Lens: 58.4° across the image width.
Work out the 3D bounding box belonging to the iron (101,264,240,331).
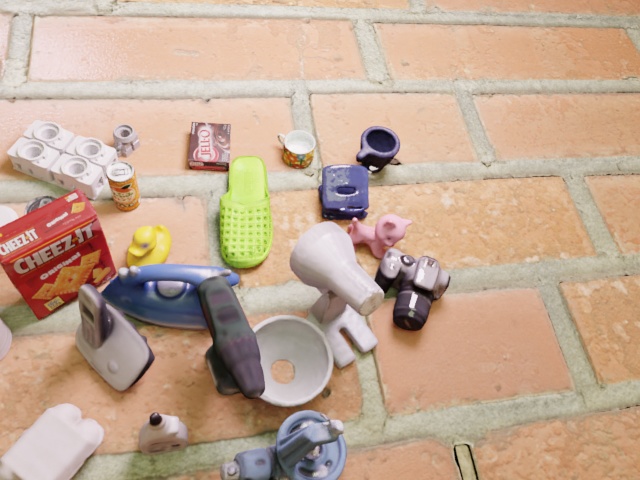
[{"bbox_3d":[-0.277,0.082,1.040,0.258,0.141,0.118,4,58,-8],"label":"iron"}]

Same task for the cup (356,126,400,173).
[{"bbox_3d":[0.120,-0.192,1.307,0.118,0.095,0.091,-36,71,-27],"label":"cup"}]

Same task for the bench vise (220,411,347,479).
[{"bbox_3d":[-0.041,0.338,0.880,0.208,0.220,0.121,-27,67,-23],"label":"bench vise"}]

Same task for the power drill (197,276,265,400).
[{"bbox_3d":[-0.147,0.184,0.962,0.076,0.208,0.229,-17,63,-19],"label":"power drill"}]

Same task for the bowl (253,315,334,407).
[{"bbox_3d":[-0.062,0.225,1.031,0.167,0.075,0.167,5,58,-7],"label":"bowl"}]

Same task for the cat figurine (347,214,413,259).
[{"bbox_3d":[0.122,-0.020,1.188,0.128,0.118,0.067,12,57,-2],"label":"cat figurine"}]

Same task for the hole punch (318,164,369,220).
[{"bbox_3d":[0.055,-0.103,1.243,0.109,0.091,0.101,-1,59,-11],"label":"hole punch"}]

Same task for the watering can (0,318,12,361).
[{"bbox_3d":[-0.579,0.140,0.919,0.101,0.194,0.172,-2,59,-11],"label":"watering can"}]

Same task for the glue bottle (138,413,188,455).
[{"bbox_3d":[-0.249,0.297,0.895,0.078,0.173,0.037,-4,60,-12],"label":"glue bottle"}]

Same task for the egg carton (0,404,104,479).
[{"bbox_3d":[-0.423,0.337,0.901,0.107,0.069,0.150,32,59,10],"label":"egg carton"}]

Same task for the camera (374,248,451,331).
[{"bbox_3d":[0.177,0.099,1.136,0.143,0.101,0.137,21,58,3],"label":"camera"}]

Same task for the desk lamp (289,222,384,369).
[{"bbox_3d":[0.036,0.097,1.045,0.118,0.213,0.203,-29,68,-24],"label":"desk lamp"}]

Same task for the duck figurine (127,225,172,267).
[{"bbox_3d":[-0.334,0.004,1.110,0.077,0.086,0.105,28,58,8],"label":"duck figurine"}]

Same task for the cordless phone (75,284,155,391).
[{"bbox_3d":[-0.350,0.159,0.954,0.147,0.185,0.094,39,60,14],"label":"cordless phone"}]
